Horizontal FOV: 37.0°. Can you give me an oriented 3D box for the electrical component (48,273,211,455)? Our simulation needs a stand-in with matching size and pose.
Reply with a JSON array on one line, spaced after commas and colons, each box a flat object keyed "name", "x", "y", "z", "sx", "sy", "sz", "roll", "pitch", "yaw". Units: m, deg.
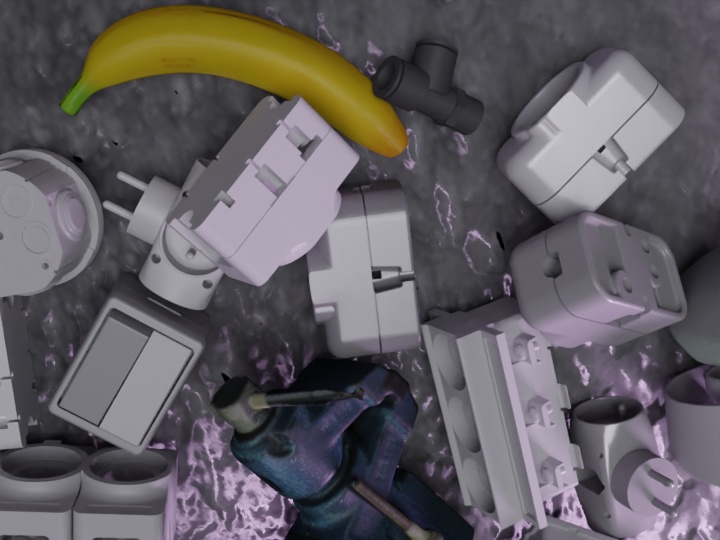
[{"name": "electrical component", "x": -0.137, "y": 0.061, "z": 0.628, "sx": 0.062, "sy": 0.061, "sz": 0.096, "roll": 29, "pitch": 101, "yaw": -10}]

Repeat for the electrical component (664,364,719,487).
[{"name": "electrical component", "x": 0.233, "y": 0.089, "z": 0.640, "sx": 0.099, "sy": 0.099, "sz": 0.064, "roll": -14, "pitch": 98, "yaw": 0}]

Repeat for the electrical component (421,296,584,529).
[{"name": "electrical component", "x": 0.087, "y": 0.082, "z": 0.646, "sx": 0.063, "sy": 0.079, "sz": 0.121, "roll": -20, "pitch": 106, "yaw": -21}]

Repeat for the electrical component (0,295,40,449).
[{"name": "electrical component", "x": -0.226, "y": 0.057, "z": 0.627, "sx": 0.056, "sy": 0.050, "sz": 0.089, "roll": -5, "pitch": 105, "yaw": -3}]

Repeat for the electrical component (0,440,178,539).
[{"name": "electrical component", "x": -0.186, "y": 0.141, "z": 0.630, "sx": 0.150, "sy": 0.089, "sz": 0.061, "roll": 3, "pitch": 104, "yaw": -4}]

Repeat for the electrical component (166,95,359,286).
[{"name": "electrical component", "x": -0.049, "y": -0.040, "z": 0.572, "sx": 0.056, "sy": 0.050, "sz": 0.089, "roll": 43, "pitch": 76, "yaw": -27}]

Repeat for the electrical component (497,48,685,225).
[{"name": "electrical component", "x": 0.127, "y": -0.078, "z": 0.613, "sx": 0.059, "sy": 0.053, "sz": 0.095, "roll": 42, "pitch": 98, "yaw": -12}]

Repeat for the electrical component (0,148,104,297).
[{"name": "electrical component", "x": -0.189, "y": -0.025, "z": 0.601, "sx": 0.080, "sy": 0.051, "sz": 0.080, "roll": 3, "pitch": 106, "yaw": 10}]

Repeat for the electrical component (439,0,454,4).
[{"name": "electrical component", "x": 0.057, "y": -0.175, "z": 0.592, "sx": 0.046, "sy": 0.040, "sz": 0.040, "roll": -32, "pitch": 104, "yaw": -2}]

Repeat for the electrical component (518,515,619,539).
[{"name": "electrical component", "x": 0.133, "y": 0.207, "z": 0.670, "sx": 0.100, "sy": 0.048, "sz": 0.099, "roll": 21, "pitch": 133, "yaw": -8}]

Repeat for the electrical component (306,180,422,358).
[{"name": "electrical component", "x": 0.000, "y": 0.000, "z": 0.625, "sx": 0.059, "sy": 0.053, "sz": 0.095, "roll": -7, "pitch": 105, "yaw": -2}]

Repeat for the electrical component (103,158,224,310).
[{"name": "electrical component", "x": -0.107, "y": -0.029, "z": 0.616, "sx": 0.079, "sy": 0.044, "sz": 0.077, "roll": 27, "pitch": 100, "yaw": -7}]

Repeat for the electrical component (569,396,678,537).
[{"name": "electrical component", "x": 0.166, "y": 0.125, "z": 0.656, "sx": 0.043, "sy": 0.079, "sz": 0.077, "roll": -16, "pitch": 106, "yaw": -19}]

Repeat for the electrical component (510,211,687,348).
[{"name": "electrical component", "x": 0.132, "y": 0.009, "z": 0.610, "sx": 0.095, "sy": 0.053, "sz": 0.059, "roll": 13, "pitch": 149, "yaw": -42}]
